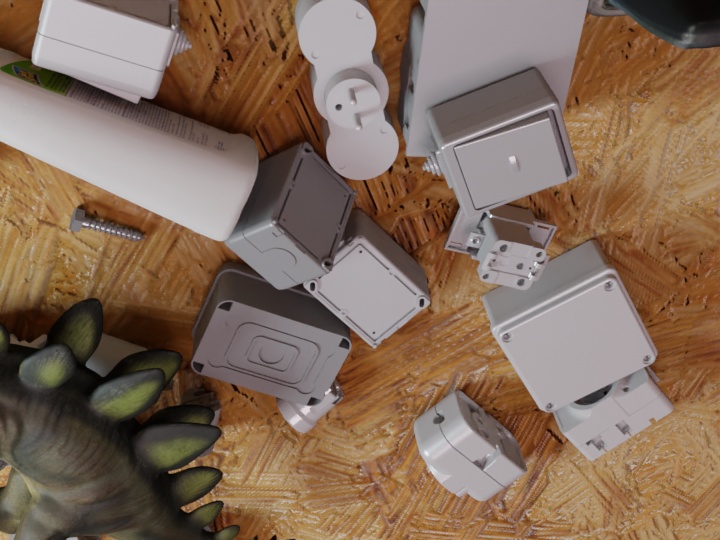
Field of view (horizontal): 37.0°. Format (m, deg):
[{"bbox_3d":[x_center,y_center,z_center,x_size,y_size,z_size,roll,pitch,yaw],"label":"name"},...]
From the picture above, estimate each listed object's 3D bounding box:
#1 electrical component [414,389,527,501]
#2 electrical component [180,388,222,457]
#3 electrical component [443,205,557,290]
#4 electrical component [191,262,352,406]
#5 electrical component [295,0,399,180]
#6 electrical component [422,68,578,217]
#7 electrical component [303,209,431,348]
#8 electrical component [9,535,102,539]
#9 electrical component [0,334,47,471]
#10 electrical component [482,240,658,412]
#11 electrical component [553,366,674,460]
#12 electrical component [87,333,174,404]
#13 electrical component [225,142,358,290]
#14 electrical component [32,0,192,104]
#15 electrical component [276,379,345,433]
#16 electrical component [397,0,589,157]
[{"bbox_3d":[0.095,0.159,0.954,0.059,0.053,0.095,-39,121,17],"label":"electrical component"},{"bbox_3d":[-0.138,0.128,0.908,0.040,0.040,0.046,11,116,-15],"label":"electrical component"},{"bbox_3d":[0.111,-0.019,0.830,0.081,0.063,0.042,11,121,-15],"label":"electrical component"},{"bbox_3d":[-0.070,0.050,0.850,0.113,0.057,0.078,19,120,-16],"label":"electrical component"},{"bbox_3d":[-0.006,-0.121,0.736,0.052,0.073,0.138,-13,125,0],"label":"electrical component"},{"bbox_3d":[0.088,-0.080,0.711,0.096,0.061,0.061,-21,125,6],"label":"electrical component"},{"bbox_3d":[0.000,0.000,0.831,0.062,0.061,0.096,-40,113,18],"label":"electrical component"},{"bbox_3d":[-0.285,0.238,0.957,0.077,0.043,0.079,-27,124,10],"label":"electrical component"},{"bbox_3d":[-0.298,0.106,0.849,0.063,0.078,0.121,31,118,7],"label":"electrical component"},{"bbox_3d":[0.173,0.048,0.889,0.109,0.056,0.108,-28,123,11],"label":"electrical component"},{"bbox_3d":[0.218,0.115,0.945,0.089,0.050,0.056,-36,122,16],"label":"electrical component"},{"bbox_3d":[-0.188,0.080,0.864,0.081,0.043,0.043,22,118,-22],"label":"electrical component"},{"bbox_3d":[-0.050,-0.042,0.780,0.061,0.096,0.062,-20,130,39],"label":"electrical component"},{"bbox_3d":[-0.159,-0.151,0.699,0.096,0.061,0.061,15,121,-18],"label":"electrical component"},{"bbox_3d":[-0.041,0.109,0.909,0.046,0.040,0.040,-40,121,11],"label":"electrical component"},{"bbox_3d":[0.090,-0.171,0.724,0.105,0.060,0.186,1,124,-9],"label":"electrical component"}]
